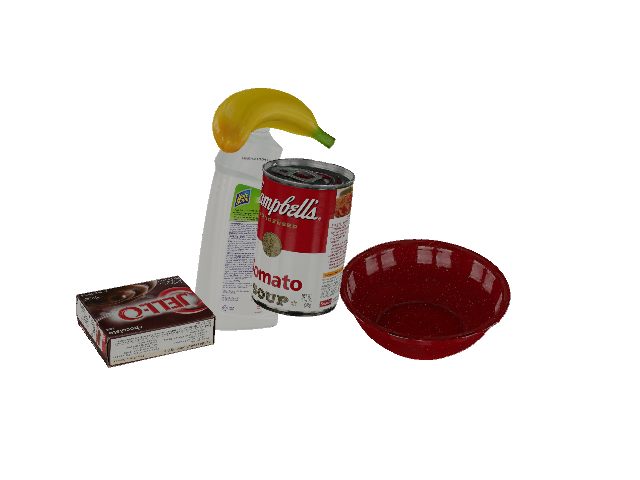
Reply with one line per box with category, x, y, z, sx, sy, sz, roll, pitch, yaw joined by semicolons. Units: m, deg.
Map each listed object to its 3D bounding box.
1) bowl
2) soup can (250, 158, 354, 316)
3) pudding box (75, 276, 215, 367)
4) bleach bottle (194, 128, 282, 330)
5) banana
bowl;0.098;0.064;1.020;0.162;0.055;0.162;0;34;-1
soup can;-0.014;-0.003;0.790;0.068;0.102;0.068;6;19;-2
pudding box;-0.170;0.077;1.041;0.113;0.039;0.090;-12;30;-28
bleach bottle;-0.082;-0.024;1.226;0.102;0.251;0.068;-1;20;-33
banana;-0.051;-0.111;0.969;0.070;0.037;0.197;37;22;19
